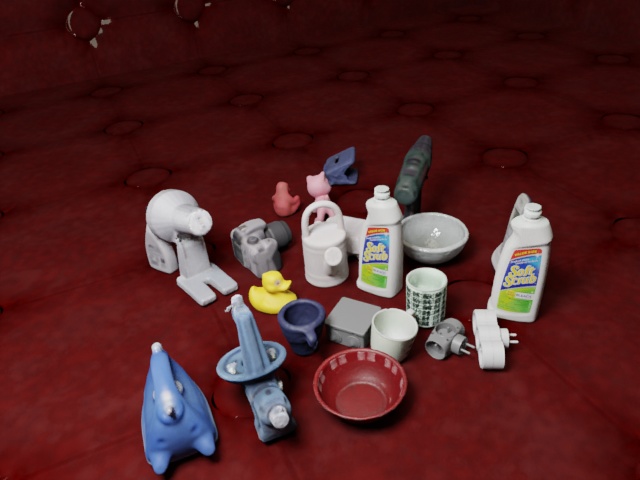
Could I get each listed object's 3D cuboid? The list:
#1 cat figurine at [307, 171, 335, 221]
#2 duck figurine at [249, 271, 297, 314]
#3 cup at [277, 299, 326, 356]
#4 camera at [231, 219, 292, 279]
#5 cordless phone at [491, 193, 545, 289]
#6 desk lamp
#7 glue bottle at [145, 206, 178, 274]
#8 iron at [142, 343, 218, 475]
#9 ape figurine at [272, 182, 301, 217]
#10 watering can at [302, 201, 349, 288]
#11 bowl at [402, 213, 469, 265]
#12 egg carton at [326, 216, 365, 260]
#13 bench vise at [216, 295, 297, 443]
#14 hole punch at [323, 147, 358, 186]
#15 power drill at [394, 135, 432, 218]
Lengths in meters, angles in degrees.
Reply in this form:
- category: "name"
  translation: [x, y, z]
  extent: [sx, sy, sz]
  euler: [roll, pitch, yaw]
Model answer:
- category: "cat figurine"
  translation: [0.004, -0.122, 1.527]
  extent: [0.067, 0.118, 0.127]
  euler: [-11, 34, -9]
- category: "duck figurine"
  translation: [-0.104, 0.105, 1.227]
  extent: [0.104, 0.086, 0.077]
  euler: [4, 34, 13]
- category: "cup"
  translation: [-0.027, 0.182, 1.092]
  extent: [0.092, 0.095, 0.117]
  euler: [-15, 35, -14]
- category: "camera"
  translation: [-0.130, 0.002, 1.372]
  extent: [0.137, 0.101, 0.142]
  euler: [-24, 38, -26]
- category: "cordless phone"
  translation: [0.430, 0.007, 1.216]
  extent: [0.094, 0.185, 0.147]
  euler: [-7, 33, -2]
- category: "desk lamp"
  translation: [-0.287, 0.004, 1.286]
  extent: [0.118, 0.214, 0.202]
  euler: [-28, 40, -31]
- category: "glue bottle"
  translation: [-0.383, -0.004, 1.348]
  extent: [0.077, 0.173, 0.037]
  euler: [16, 39, 29]
- category: "iron"
  translation: [-0.258, 0.255, 0.970]
  extent: [0.119, 0.142, 0.257]
  euler: [-16, 35, -17]
- category: "ape figurine"
  translation: [-0.096, -0.116, 1.554]
  extent: [0.077, 0.092, 0.076]
  euler: [13, 38, 26]
- category: "watering can"
  translation: [0.014, 0.004, 1.265]
  extent: [0.101, 0.194, 0.172]
  euler: [-24, 38, -26]
- category: "bowl"
  translation: [0.259, 0.008, 1.337]
  extent: [0.167, 0.075, 0.167]
  euler: [-3, 33, 2]
- category: "egg carton"
  translation: [0.066, -0.006, 1.387]
  extent: [0.150, 0.069, 0.107]
  euler: [11, 37, 23]
- category: "bench vise"
  translation: [-0.094, 0.206, 0.950]
  extent: [0.122, 0.220, 0.206]
  euler: [-30, 41, -32]
- category: "hole punch"
  translation: [0.060, -0.219, 1.690]
  extent: [0.101, 0.091, 0.108]
  euler: [-1, 34, 6]
- category: "power drill"
  translation: [0.235, -0.124, 1.418]
  extent: [0.075, 0.209, 0.230]
  euler: [8, 35, 19]
